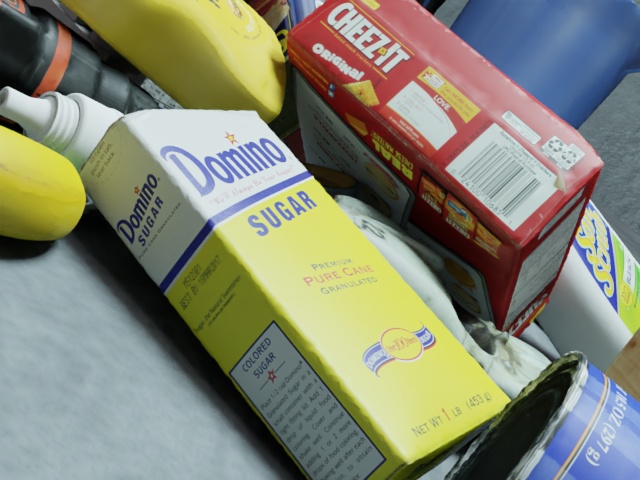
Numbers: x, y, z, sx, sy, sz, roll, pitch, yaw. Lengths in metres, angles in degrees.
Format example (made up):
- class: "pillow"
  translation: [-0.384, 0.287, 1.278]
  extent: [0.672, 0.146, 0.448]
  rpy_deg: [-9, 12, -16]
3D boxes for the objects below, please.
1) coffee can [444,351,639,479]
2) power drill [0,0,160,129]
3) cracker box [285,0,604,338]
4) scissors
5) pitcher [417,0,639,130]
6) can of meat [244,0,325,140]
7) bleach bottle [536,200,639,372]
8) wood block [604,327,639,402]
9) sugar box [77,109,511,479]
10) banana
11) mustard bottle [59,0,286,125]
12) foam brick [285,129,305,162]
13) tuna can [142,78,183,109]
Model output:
- class: "coffee can"
  translation: [0.107, 0.120, 0.350]
  extent: [0.140, 0.103, 0.102]
  rpy_deg: [40, 14, 5]
- class: "power drill"
  translation: [-0.168, -0.121, 0.513]
  extent: [0.184, 0.057, 0.188]
  rpy_deg: [32, 13, -45]
- class: "cracker box"
  translation: [0.066, -0.032, 0.613]
  extent: [0.164, 0.072, 0.213]
  rpy_deg: [44, -12, 18]
- class: "scissors"
  translation: [-0.039, -0.023, 0.525]
  extent: [0.096, 0.016, 0.201]
  rpy_deg: [19, 19, 8]
- class: "pitcher"
  translation: [0.122, -0.108, 0.806]
  extent: [0.145, 0.243, 0.149]
  rpy_deg: [33, 15, -22]
- class: "can of meat"
  translation: [-0.029, -0.125, 0.719]
  extent: [0.057, 0.102, 0.084]
  rpy_deg: [21, 50, -41]
- class: "bleach bottle"
  translation: [0.157, 0.000, 0.733]
  extent: [0.250, 0.068, 0.102]
  rpy_deg: [49, 41, -25]
- class: "wood block"
  translation: [0.212, 0.117, 0.494]
  extent: [0.090, 0.090, 0.206]
  rpy_deg: [30, 15, -18]
- class: "sugar box"
  translation: [-0.010, 0.020, 0.429]
  extent: [0.176, 0.048, 0.093]
  rpy_deg: [51, 29, 17]
- class: "banana"
  translation: [-0.144, -0.032, 0.350]
  extent: [0.070, 0.037, 0.197]
  rpy_deg: [12, -8, 37]
- class: "mustard bottle"
  translation: [-0.094, -0.129, 0.508]
  extent: [0.191, 0.058, 0.096]
  rpy_deg: [39, 25, -43]
- class: "foam brick"
  translation: [0.006, -0.081, 0.775]
  extent: [0.052, 0.078, 0.051]
  rpy_deg: [26, 20, -40]
- class: "tuna can"
  translation: [-0.108, -0.113, 0.682]
  extent: [0.086, 0.034, 0.086]
  rpy_deg: [36, 15, -11]
